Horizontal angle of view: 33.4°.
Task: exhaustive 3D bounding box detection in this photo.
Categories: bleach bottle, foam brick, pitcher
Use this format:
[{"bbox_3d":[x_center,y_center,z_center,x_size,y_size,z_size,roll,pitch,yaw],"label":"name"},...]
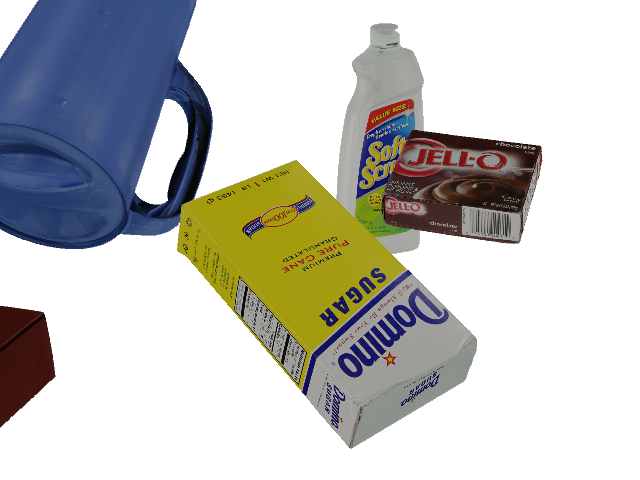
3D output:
[{"bbox_3d":[0.062,-0.109,1.165,0.102,0.251,0.068,-5,25,-8],"label":"bleach bottle"},{"bbox_3d":[-0.222,0.084,0.709,0.053,0.051,0.078,7,29,23],"label":"foam brick"},{"bbox_3d":[-0.165,-0.119,0.804,0.145,0.242,0.149,-5,-40,24],"label":"pitcher"}]

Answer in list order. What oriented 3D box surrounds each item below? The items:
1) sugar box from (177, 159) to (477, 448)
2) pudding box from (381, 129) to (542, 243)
[{"bbox_3d":[0.001,0.031,0.634,0.093,0.048,0.176,-25,53,-32],"label":"sugar box"},{"bbox_3d":[0.115,-0.045,0.860,0.114,0.039,0.090,11,44,15],"label":"pudding box"}]
